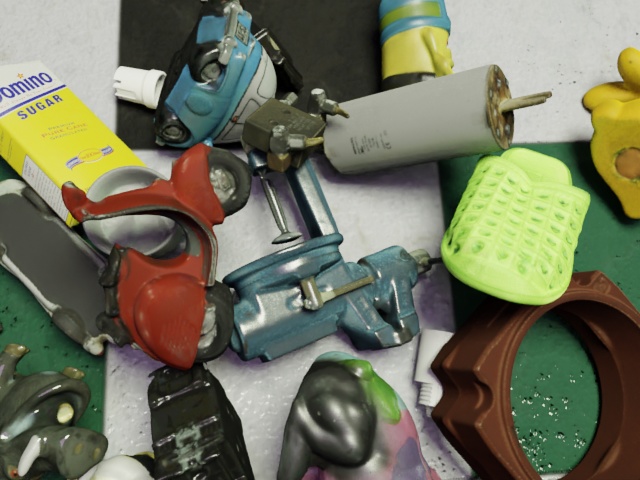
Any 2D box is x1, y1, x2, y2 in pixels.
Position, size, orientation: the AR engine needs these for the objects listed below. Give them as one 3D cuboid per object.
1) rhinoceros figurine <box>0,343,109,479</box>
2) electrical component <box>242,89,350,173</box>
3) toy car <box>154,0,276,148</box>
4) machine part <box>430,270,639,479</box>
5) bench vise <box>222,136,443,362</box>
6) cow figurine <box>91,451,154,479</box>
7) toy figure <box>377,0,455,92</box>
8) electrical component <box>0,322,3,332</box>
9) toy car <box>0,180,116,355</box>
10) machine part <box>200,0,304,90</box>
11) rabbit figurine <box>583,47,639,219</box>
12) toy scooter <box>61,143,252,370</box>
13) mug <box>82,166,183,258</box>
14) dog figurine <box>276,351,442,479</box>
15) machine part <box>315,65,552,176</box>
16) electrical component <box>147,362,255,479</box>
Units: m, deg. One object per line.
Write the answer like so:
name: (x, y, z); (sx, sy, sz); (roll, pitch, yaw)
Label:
rhinoceros figurine: (-0.252, 0.147, 0.438); (0.191, 0.073, 0.112); (-2, 55, 27)
electrical component: (-0.024, -0.105, 0.492); (0.078, 0.045, 0.102); (33, 47, 11)
toy car: (-0.097, -0.153, 0.538); (0.103, 0.161, 0.109); (21, 54, -29)
machine part: (0.220, 0.140, 0.488); (0.201, 0.087, 0.201); (-42, 95, -21)
bench vise: (-0.003, 0.001, 0.514); (0.224, 0.129, 0.240); (-21, 83, -12)
cow figurine: (-0.141, 0.252, 0.439); (0.167, 0.098, 0.068); (44, 113, 29)
toy figure: (0.102, -0.207, 0.588); (0.089, 0.082, 0.180); (-14, 84, 28)
electrical component: (-0.351, 0.060, 0.519); (0.063, 0.021, 0.094); (-31, 80, -11)
toy car: (-0.253, 0.024, 0.519); (0.202, 0.056, 0.073); (44, 70, 5)
machine part: (-0.072, -0.222, 0.588); (0.039, 0.084, 0.139); (-44, 73, 13)
rabbit figurine: (0.371, -0.127, 0.591); (0.173, 0.121, 0.162); (-34, 71, -25)
toy scooter: (-0.130, 0.012, 0.417); (0.135, 0.075, 0.183); (6, 97, -25)
mug: (-0.157, -0.022, 0.509); (0.110, 0.107, 0.080); (-16, 86, -12)
dog figurine: (0.076, 0.203, 0.424); (0.219, 0.108, 0.191); (15, 95, 9)
machine part: (0.090, -0.109, 0.513); (0.243, 0.079, 0.079); (-4, 73, 35)
electrical component: (-0.093, 0.180, 0.453); (0.058, 0.134, 0.115); (-21, 36, -7)
